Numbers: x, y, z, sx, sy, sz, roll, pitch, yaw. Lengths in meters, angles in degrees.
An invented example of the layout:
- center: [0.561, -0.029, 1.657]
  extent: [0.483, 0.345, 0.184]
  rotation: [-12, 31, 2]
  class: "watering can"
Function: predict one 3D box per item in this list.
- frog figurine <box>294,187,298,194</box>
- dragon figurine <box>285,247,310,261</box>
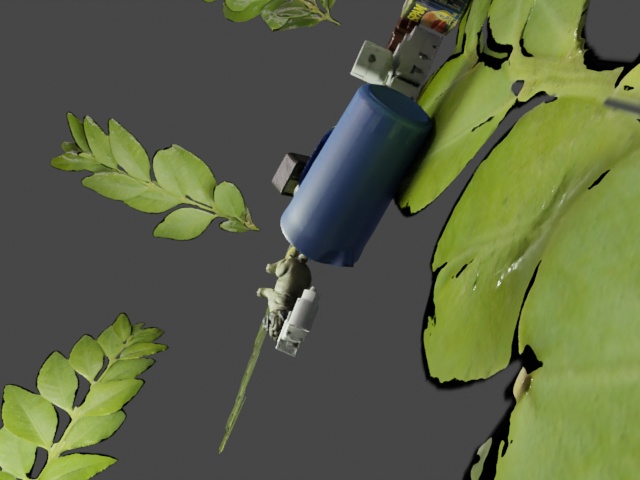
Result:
- center: [-0.010, -0.165, 1.673]
  extent: [0.121, 0.136, 0.163]
  rotation: [-21, 43, 51]
  class: "frog figurine"
- center: [0.005, -0.075, 1.484]
  extent: [0.247, 0.122, 0.401]
  rotation: [-48, -6, -38]
  class: "dragon figurine"
